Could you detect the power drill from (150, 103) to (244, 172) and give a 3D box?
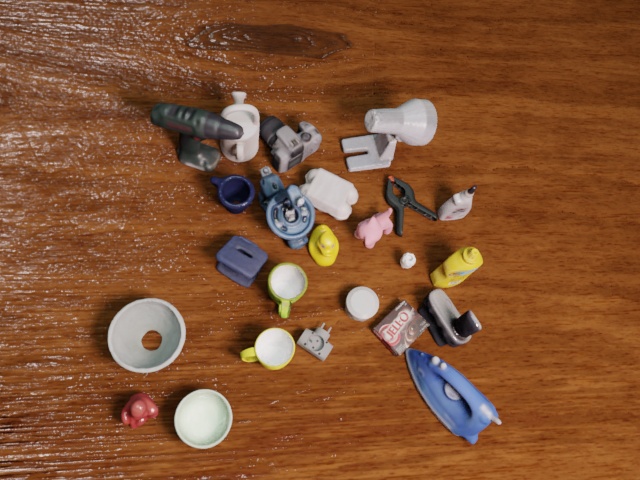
[{"bbox_3d":[-0.297,-0.255,1.411,0.229,0.208,0.076,18,68,-2],"label":"power drill"}]

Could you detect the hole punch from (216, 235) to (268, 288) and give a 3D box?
[{"bbox_3d":[-0.188,0.043,1.378,0.108,0.091,0.101,30,68,3],"label":"hole punch"}]

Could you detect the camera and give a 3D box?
[{"bbox_3d":[-0.087,-0.274,1.510,0.143,0.101,0.136,-36,78,-19],"label":"camera"}]

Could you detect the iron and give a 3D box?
[{"bbox_3d":[0.304,0.338,1.317,0.119,0.141,0.258,-40,80,-20],"label":"iron"}]

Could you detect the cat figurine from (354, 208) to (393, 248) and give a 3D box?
[{"bbox_3d":[0.138,-0.033,1.445,0.067,0.117,0.128,44,69,9],"label":"cat figurine"}]

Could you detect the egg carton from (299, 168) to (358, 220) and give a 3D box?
[{"bbox_3d":[0.021,-0.119,1.485,0.150,0.069,0.107,26,68,1],"label":"egg carton"}]

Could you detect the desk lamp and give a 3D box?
[{"bbox_3d":[0.179,-0.276,1.492,0.203,0.213,0.118,-11,71,-13],"label":"desk lamp"}]

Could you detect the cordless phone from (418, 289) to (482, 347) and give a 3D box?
[{"bbox_3d":[0.319,0.173,1.358,0.094,0.185,0.147,-30,76,-18],"label":"cordless phone"}]

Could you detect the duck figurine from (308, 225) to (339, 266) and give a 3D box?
[{"bbox_3d":[0.013,0.005,1.427,0.077,0.086,0.104,-3,70,-10],"label":"duck figurine"}]

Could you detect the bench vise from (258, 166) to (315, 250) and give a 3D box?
[{"bbox_3d":[-0.095,-0.092,1.375,0.207,0.219,0.122,43,69,8],"label":"bench vise"}]

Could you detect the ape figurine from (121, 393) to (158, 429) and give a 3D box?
[{"bbox_3d":[-0.386,0.363,1.224,0.078,0.092,0.076,5,68,-7],"label":"ape figurine"}]

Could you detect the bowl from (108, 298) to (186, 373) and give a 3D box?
[{"bbox_3d":[-0.384,0.220,1.288,0.167,0.074,0.167,3,69,-8],"label":"bowl"}]

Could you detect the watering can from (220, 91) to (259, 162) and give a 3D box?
[{"bbox_3d":[-0.206,-0.293,1.448,0.101,0.194,0.173,-23,74,-16],"label":"watering can"}]

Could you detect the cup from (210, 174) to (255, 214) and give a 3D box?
[{"bbox_3d":[-0.221,-0.110,1.429,0.117,0.095,0.092,28,68,3],"label":"cup"}]

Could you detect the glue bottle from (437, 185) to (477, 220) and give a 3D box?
[{"bbox_3d":[0.365,-0.100,1.476,0.078,0.173,0.037,-10,71,-12],"label":"glue bottle"}]
